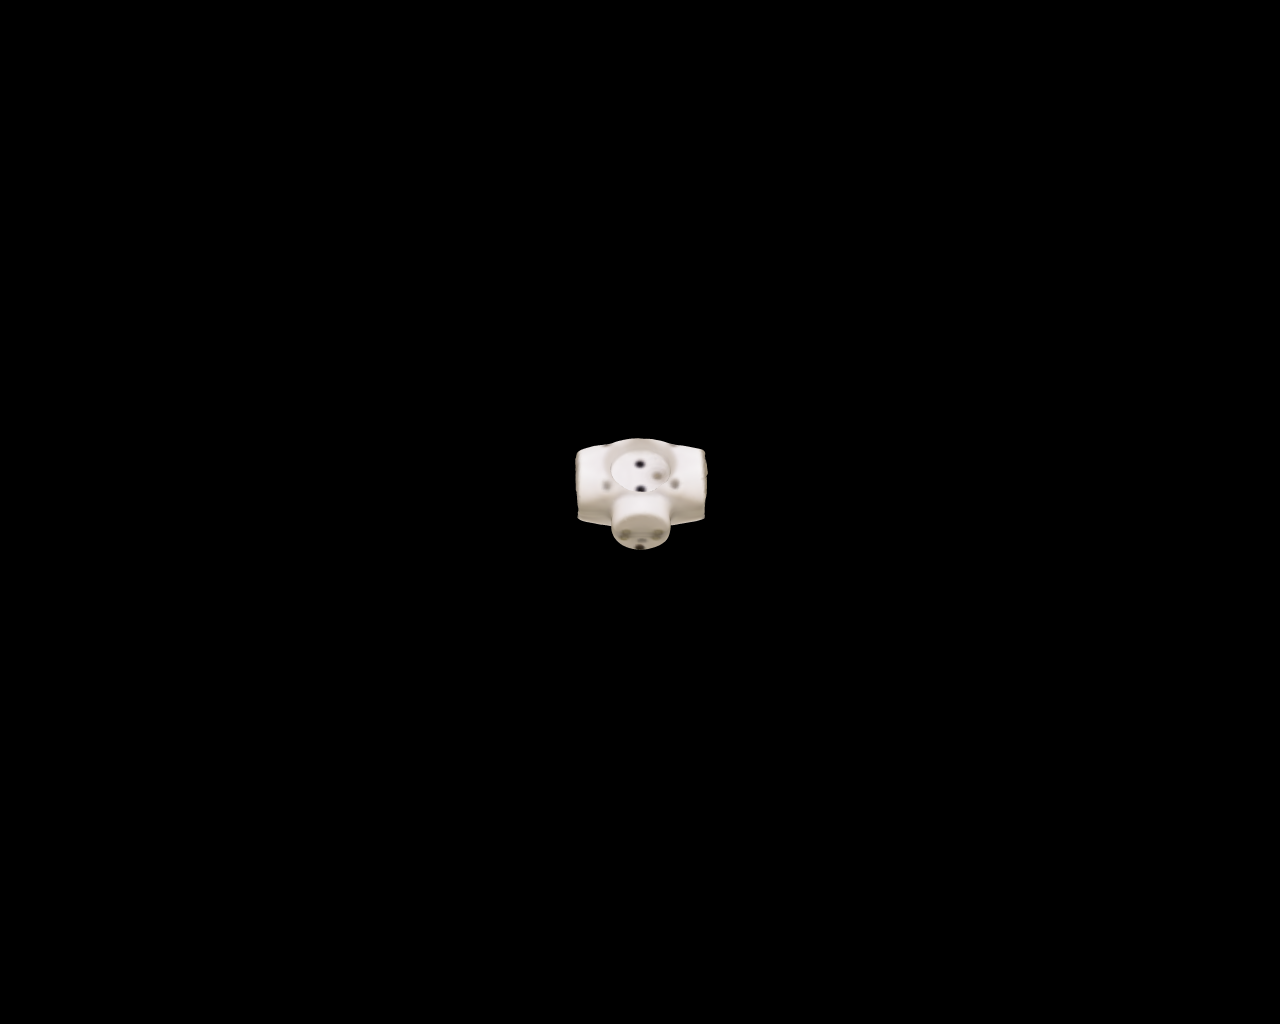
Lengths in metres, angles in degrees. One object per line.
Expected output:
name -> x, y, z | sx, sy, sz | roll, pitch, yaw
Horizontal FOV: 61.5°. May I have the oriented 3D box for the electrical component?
electrical component -> 0.001, -0.003, 0.650 | 0.077, 0.079, 0.044 | 0, -37, 0
